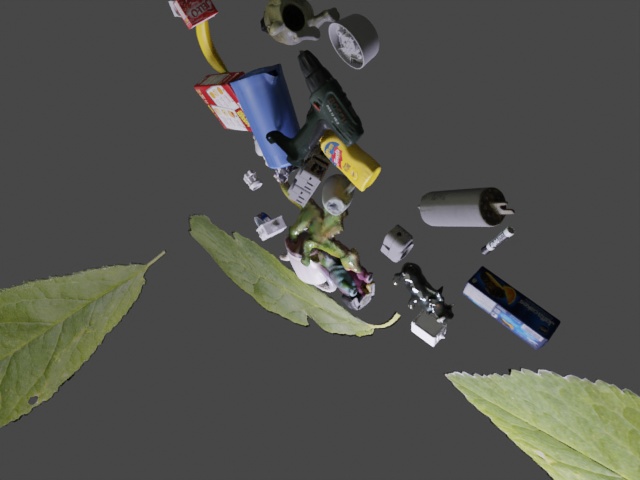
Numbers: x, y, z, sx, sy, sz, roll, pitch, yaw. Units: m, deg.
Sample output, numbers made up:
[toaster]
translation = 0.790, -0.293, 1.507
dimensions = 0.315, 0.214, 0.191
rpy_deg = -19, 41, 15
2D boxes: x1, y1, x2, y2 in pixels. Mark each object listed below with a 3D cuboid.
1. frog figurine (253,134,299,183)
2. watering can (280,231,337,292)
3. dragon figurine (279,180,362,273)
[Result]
[frog figurine]
translation = -0.120, -0.260, 1.459
dimensions = 0.136, 0.121, 0.163
rpy_deg = 32, -154, -40
[watering can]
translation = -0.068, 0.063, 1.831
dimensions = 0.351, 0.105, 0.219
rpy_deg = 29, 148, 44
[dragon figurine]
translation = 0.005, -0.076, 1.511
dimensions = 0.239, 0.123, 0.414
rpy_deg = -39, 71, 44
